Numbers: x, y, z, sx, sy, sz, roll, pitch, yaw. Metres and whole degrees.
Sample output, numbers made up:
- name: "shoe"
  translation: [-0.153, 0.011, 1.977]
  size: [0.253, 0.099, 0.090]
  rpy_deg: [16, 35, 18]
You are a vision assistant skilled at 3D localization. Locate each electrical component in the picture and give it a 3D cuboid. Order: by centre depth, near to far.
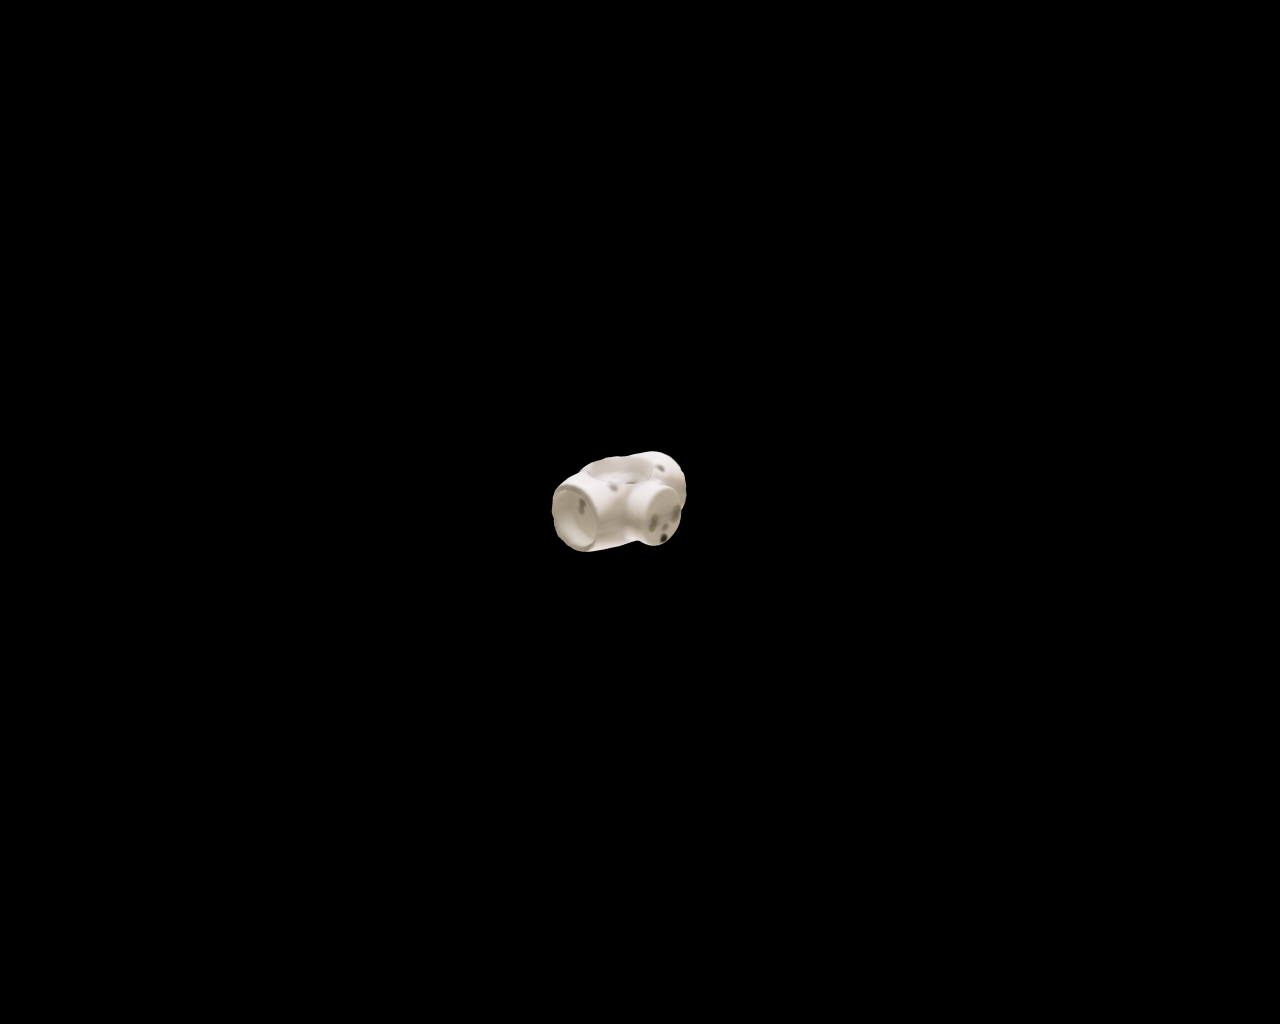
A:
- name: "electrical component"
  translation: [0.001, -0.003, 0.650]
  size: [0.079, 0.044, 0.077]
  rpy_deg: [22, 32, 40]
